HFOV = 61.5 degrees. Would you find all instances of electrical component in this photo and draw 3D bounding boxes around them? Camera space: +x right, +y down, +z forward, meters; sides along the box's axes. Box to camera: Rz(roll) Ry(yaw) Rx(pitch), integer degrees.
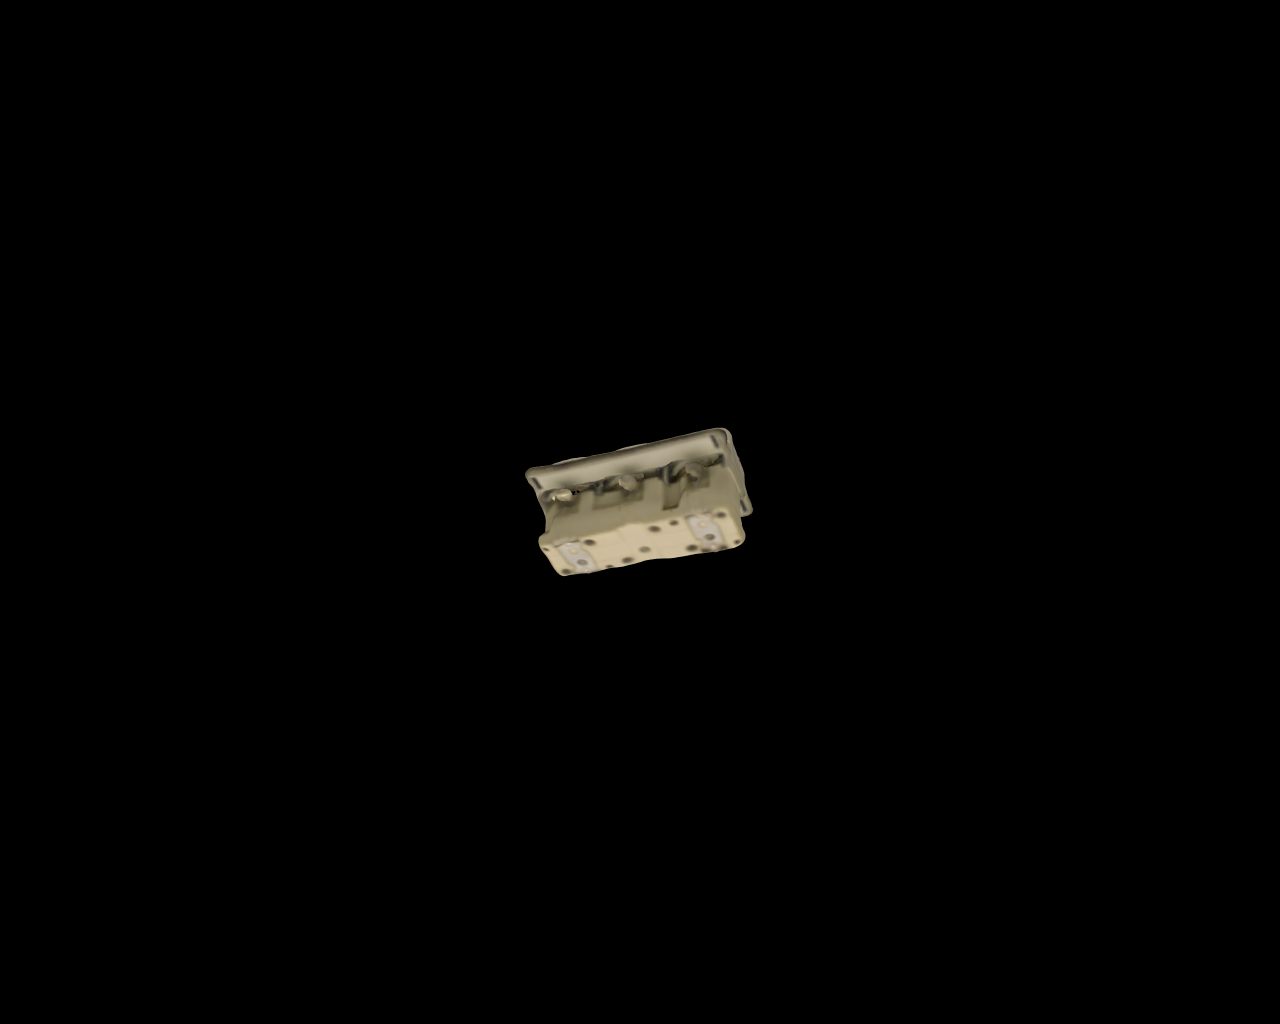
[{"bbox_3d":[0.001,-0.003,0.650,0.121,0.063,0.078,-11,-39,13],"label":"electrical component"}]
